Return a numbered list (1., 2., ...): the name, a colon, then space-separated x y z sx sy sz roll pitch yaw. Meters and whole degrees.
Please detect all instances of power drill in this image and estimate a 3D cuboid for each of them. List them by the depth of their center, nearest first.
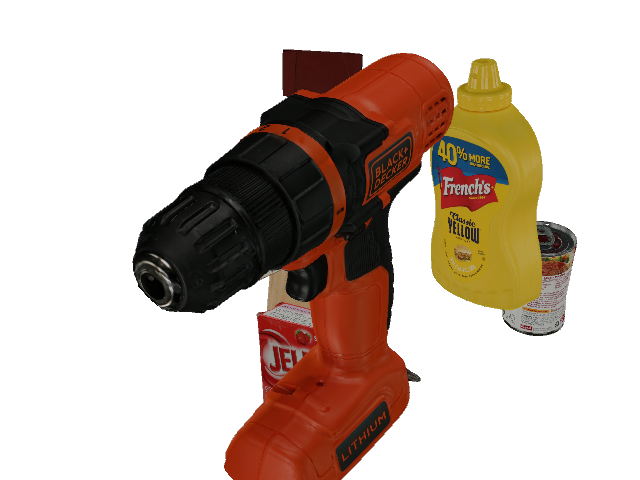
1. power drill: -0.006 0.029 0.465 0.057 0.188 0.184 25 42 28

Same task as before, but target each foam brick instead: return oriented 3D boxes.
1. foam brick: 0.001 -0.180 1.161 0.078 0.051 0.053 0 11 -16

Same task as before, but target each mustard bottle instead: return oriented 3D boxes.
1. mustard bottle: 0.128 -0.046 0.831 0.058 0.192 0.096 -21 30 -33

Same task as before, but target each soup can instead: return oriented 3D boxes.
1. soup can: 0.227 0.040 1.114 0.068 0.102 0.068 0 31 0

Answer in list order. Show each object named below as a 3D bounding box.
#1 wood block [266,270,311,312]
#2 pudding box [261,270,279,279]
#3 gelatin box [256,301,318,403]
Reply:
1. wood block: -0.020 0.046 1.485 0.090 0.206 0.090 9 22 8
2. pudding box: -0.078 0.001 0.991 0.090 0.039 0.113 27 36 33
3. gelatin box: -0.001 0.087 0.722 0.089 0.073 0.030 11 23 37
